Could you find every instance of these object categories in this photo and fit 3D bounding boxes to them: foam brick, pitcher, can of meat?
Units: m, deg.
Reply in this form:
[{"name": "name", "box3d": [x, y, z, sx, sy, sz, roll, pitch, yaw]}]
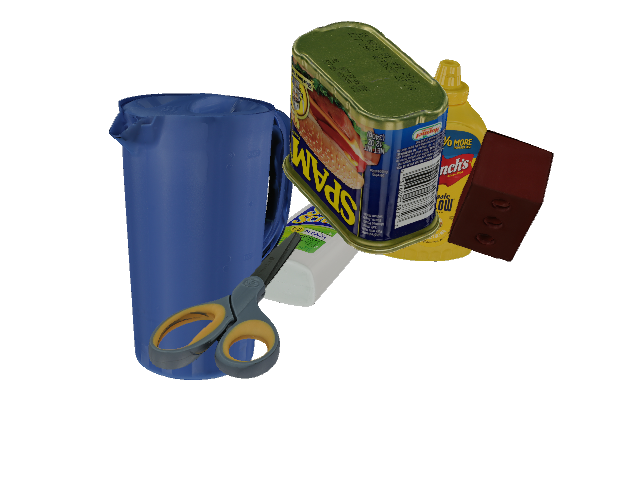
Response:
[{"name": "foam brick", "box3d": [0.131, -0.032, 0.783, 0.053, 0.051, 0.078, 18, -34, 4]}, {"name": "pitcher", "box3d": [-0.101, -0.008, 0.946, 0.149, 0.243, 0.145, 3, 16, 1]}, {"name": "can of meat", "box3d": [0.023, -0.057, 0.572, 0.057, 0.084, 0.102, -19, 45, -24]}]

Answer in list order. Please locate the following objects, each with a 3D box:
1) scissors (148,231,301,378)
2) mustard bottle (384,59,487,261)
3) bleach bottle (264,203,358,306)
[{"name": "scissors", "box3d": [-0.039, 0.045, 0.771, 0.096, 0.016, 0.201, 20, 34, 30]}, {"name": "mustard bottle", "box3d": [0.107, -0.075, 0.999, 0.096, 0.192, 0.058, 2, 28, -7]}, {"name": "bleach bottle", "box3d": [0.007, -0.015, 1.324, 0.103, 0.068, 0.250, 13, 36, 24]}]
